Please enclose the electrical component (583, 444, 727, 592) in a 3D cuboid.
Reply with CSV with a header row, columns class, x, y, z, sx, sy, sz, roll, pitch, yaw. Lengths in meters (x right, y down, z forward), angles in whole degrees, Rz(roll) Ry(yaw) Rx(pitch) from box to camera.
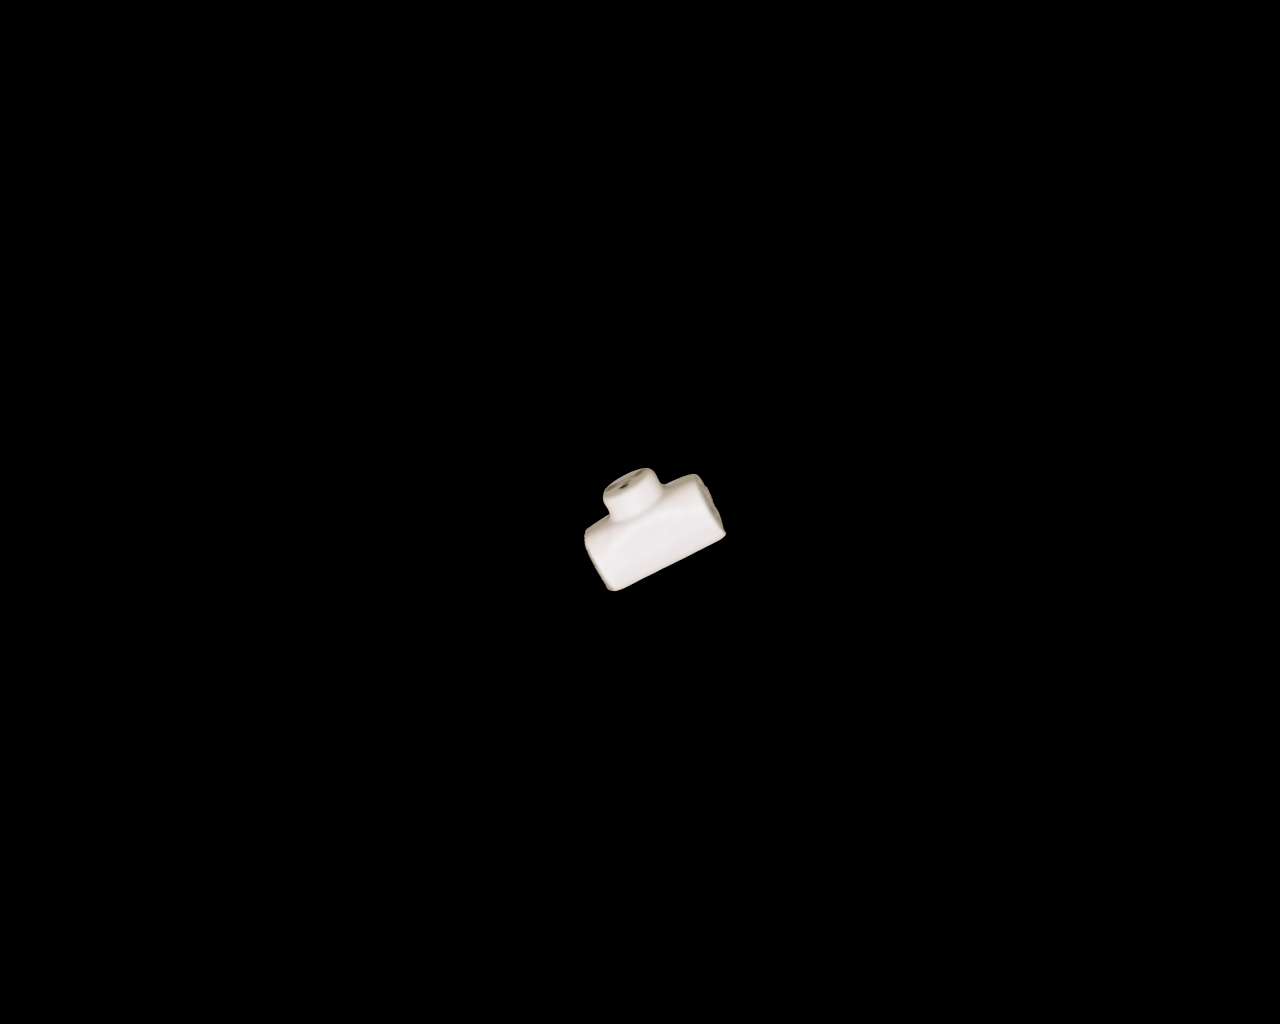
class,x,y,z,sx,sy,sz,roll,pitch,yaw
electrical component,0.001,-0.003,0.650,0.077,0.079,0.044,-27,14,7
